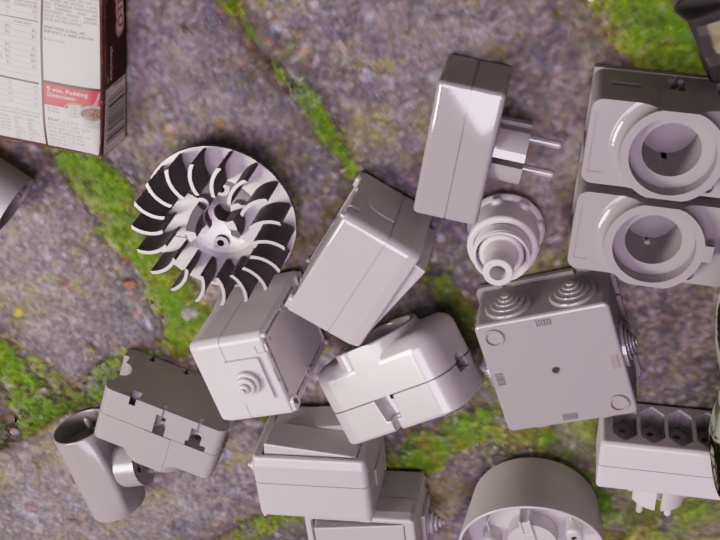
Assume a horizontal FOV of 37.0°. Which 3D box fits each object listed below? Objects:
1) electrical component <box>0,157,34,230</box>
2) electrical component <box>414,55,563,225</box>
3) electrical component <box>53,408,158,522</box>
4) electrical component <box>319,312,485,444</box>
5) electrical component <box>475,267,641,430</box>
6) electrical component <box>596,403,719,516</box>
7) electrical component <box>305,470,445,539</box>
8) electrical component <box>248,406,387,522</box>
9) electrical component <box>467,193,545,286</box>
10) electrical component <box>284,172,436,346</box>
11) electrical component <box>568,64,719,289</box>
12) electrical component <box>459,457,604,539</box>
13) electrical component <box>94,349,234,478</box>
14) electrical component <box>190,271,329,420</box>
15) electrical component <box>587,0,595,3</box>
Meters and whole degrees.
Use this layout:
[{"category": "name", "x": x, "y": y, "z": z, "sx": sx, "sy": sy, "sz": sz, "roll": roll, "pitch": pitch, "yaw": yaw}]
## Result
[{"category": "electrical component", "x": -0.261, "y": -0.065, "z": 0.703, "sx": 0.081, "sy": 0.043, "sz": 0.043, "roll": 34, "pitch": 121, "yaw": -8}, {"category": "electrical component", "x": 0.077, "y": -0.071, "z": 0.620, "sx": 0.076, "sy": 0.047, "sz": 0.083, "roll": 13, "pitch": 122, "yaw": 5}, {"category": "electrical component", "x": -0.180, "y": 0.145, "z": 0.810, "sx": 0.079, "sy": 0.043, "sz": 0.077, "roll": -9, "pitch": 118, "yaw": 17}, {"category": "electrical component", "x": 0.024, "y": 0.067, "z": 0.701, "sx": 0.095, "sy": 0.054, "sz": 0.059, "roll": -24, "pitch": 96, "yaw": 33}, {"category": "electrical component", "x": 0.125, "y": 0.050, "z": 0.681, "sx": 0.100, "sy": 0.048, "sz": 0.099, "roll": -12, "pitch": 117, "yaw": 19}, {"category": "electrical component", "x": 0.199, "y": 0.133, "z": 0.714, "sx": 0.083, "sy": 0.047, "sz": 0.075, "roll": 5, "pitch": 121, "yaw": 10}, {"category": "electrical component", "x": 0.013, "y": 0.187, "z": 0.780, "sx": 0.096, "sy": 0.061, "sz": 0.061, "roll": 0, "pitch": 120, "yaw": 13}, {"category": "electrical component", "x": -0.034, "y": 0.132, "z": 0.757, "sx": 0.096, "sy": 0.061, "sz": 0.061, "roll": 1, "pitch": 120, "yaw": 12}, {"category": "electrical component", "x": 0.085, "y": -0.014, "z": 0.644, "sx": 0.048, "sy": 0.062, "sz": 0.048, "roll": 6, "pitch": 121, "yaw": 10}, {"category": "electrical component", "x": 0.000, "y": 0.000, "z": 0.671, "sx": 0.061, "sy": 0.061, "sz": 0.096, "roll": 30, "pitch": 122, "yaw": -6}, {"category": "electrical component", "x": 0.216, "y": -0.044, "z": 0.597, "sx": 0.186, "sy": 0.060, "sz": 0.105, "roll": 8, "pitch": 121, "yaw": 8}, {"category": "electrical component", "x": 0.120, "y": 0.181, "z": 0.750, "sx": 0.099, "sy": 0.064, "sz": 0.099, "roll": 6, "pitch": 121, "yaw": 9}, {"category": "electrical component", "x": -0.138, "y": 0.106, "z": 0.773, "sx": 0.089, "sy": 0.050, "sz": 0.055, "roll": 21, "pitch": 122, "yaw": 0}, {"category": "electrical component", "x": -0.069, "y": 0.053, "z": 0.698, "sx": 0.061, "sy": 0.096, "sz": 0.061, "roll": -10, "pitch": 117, "yaw": 21}, {"category": "electrical component", "x": 0.115, "y": -0.173, "z": 0.548, "sx": 0.047, "sy": 0.055, "sz": 0.055, "roll": 33, "pitch": 122, "yaw": -3}]
